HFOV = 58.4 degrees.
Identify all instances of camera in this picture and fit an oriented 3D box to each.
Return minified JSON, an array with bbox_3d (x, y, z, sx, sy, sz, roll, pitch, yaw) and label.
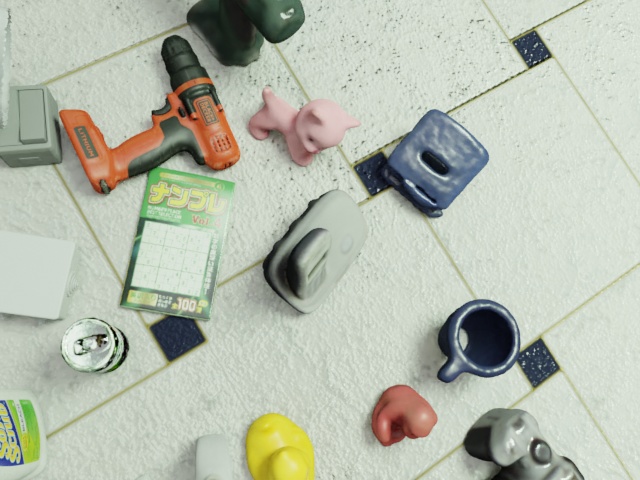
[{"bbox_3d":[0.227,0.294,0.674,0.137,0.100,0.143,-35,86,-16],"label":"camera"}]

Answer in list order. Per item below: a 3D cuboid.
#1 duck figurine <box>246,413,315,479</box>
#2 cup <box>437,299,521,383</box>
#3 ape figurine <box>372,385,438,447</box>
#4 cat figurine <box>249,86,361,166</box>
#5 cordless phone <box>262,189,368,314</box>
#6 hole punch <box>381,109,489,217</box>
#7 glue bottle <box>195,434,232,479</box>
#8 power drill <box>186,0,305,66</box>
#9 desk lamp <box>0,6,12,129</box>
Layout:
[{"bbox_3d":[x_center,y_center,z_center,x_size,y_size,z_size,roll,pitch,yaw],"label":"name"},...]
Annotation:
[{"bbox_3d":[-0.040,0.246,0.637,0.077,0.086,0.104,-27,84,-16],"label":"duck figurine"},{"bbox_3d":[0.175,0.132,0.702,0.118,0.095,0.091,-41,88,-17],"label":"cup"},{"bbox_3d":[0.104,0.209,0.672,0.078,0.092,0.076,8,76,-9],"label":"ape figurine"},{"bbox_3d":[-0.020,-0.149,0.712,0.128,0.117,0.067,30,74,-4],"label":"cat figurine"},{"bbox_3d":[0.006,0.002,0.649,0.094,0.185,0.148,35,73,-2],"label":"cordless phone"},{"bbox_3d":[0.150,-0.098,0.750,0.108,0.091,0.101,40,73,-1],"label":"hole punch"},{"bbox_3d":[-0.107,0.243,0.578,0.037,0.173,0.078,-4,78,-12],"label":"glue bottle"},{"bbox_3d":[-0.113,-0.311,0.682,0.076,0.208,0.229,-40,88,-16],"label":"power drill"},{"bbox_3d":[-0.400,-0.161,0.587,0.203,0.213,0.118,0,78,-11],"label":"desk lamp"}]
